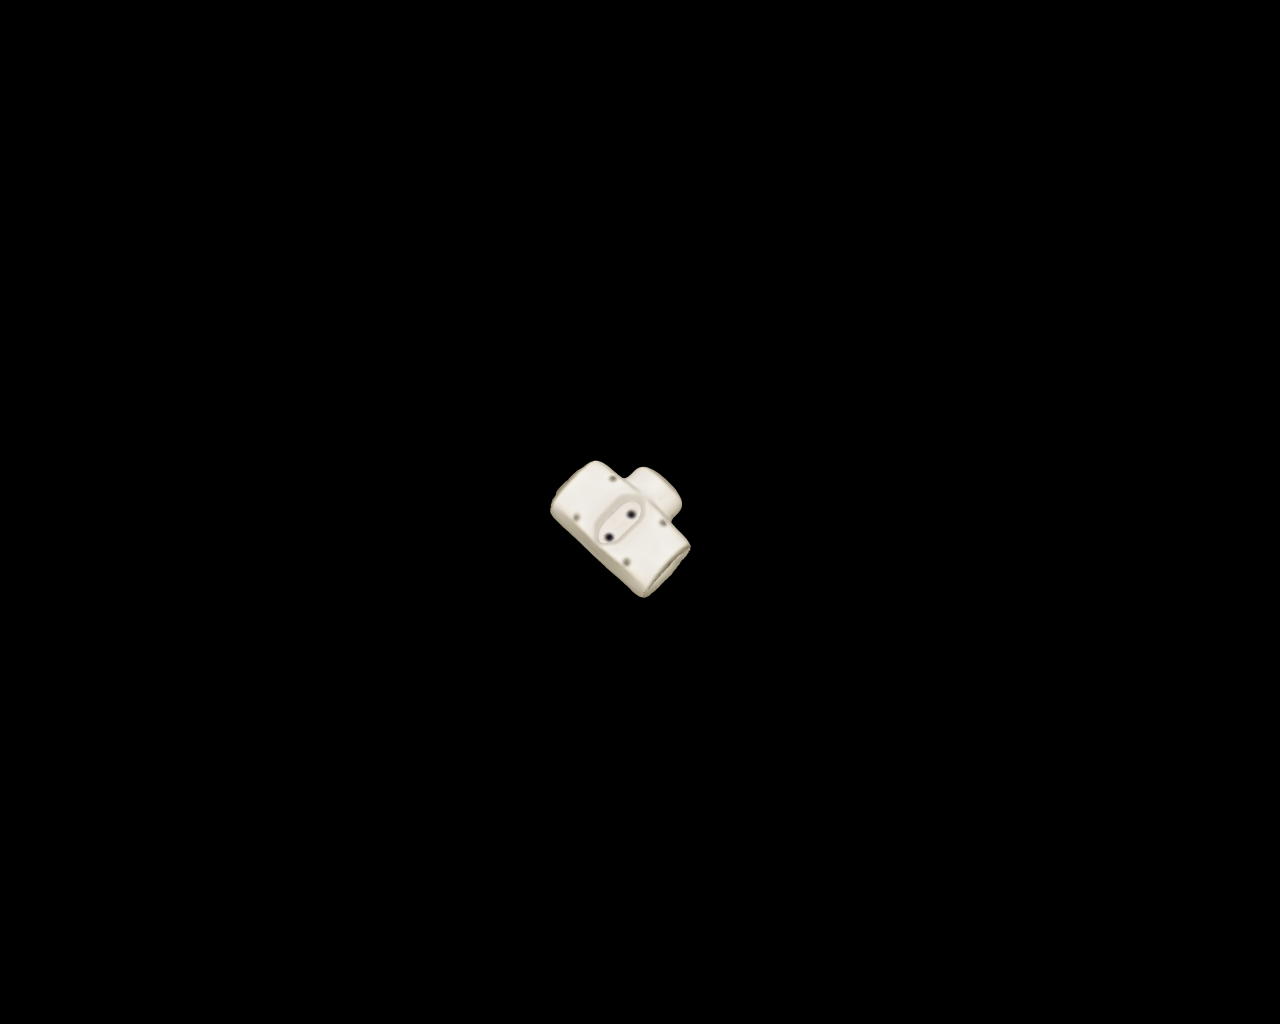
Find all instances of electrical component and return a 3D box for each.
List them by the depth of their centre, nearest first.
[{"bbox_3d":[0.001,-0.003,0.650,0.077,0.079,0.043,43,-12,11],"label":"electrical component"}]
